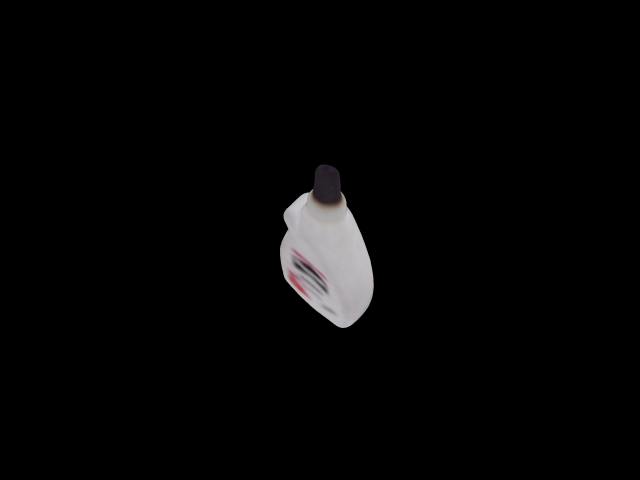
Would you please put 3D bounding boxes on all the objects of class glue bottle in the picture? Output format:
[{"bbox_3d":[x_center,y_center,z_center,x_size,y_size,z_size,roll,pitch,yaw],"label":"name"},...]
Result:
[{"bbox_3d":[0.004,0.001,0.400,0.078,0.173,0.037,36,66,19],"label":"glue bottle"}]
